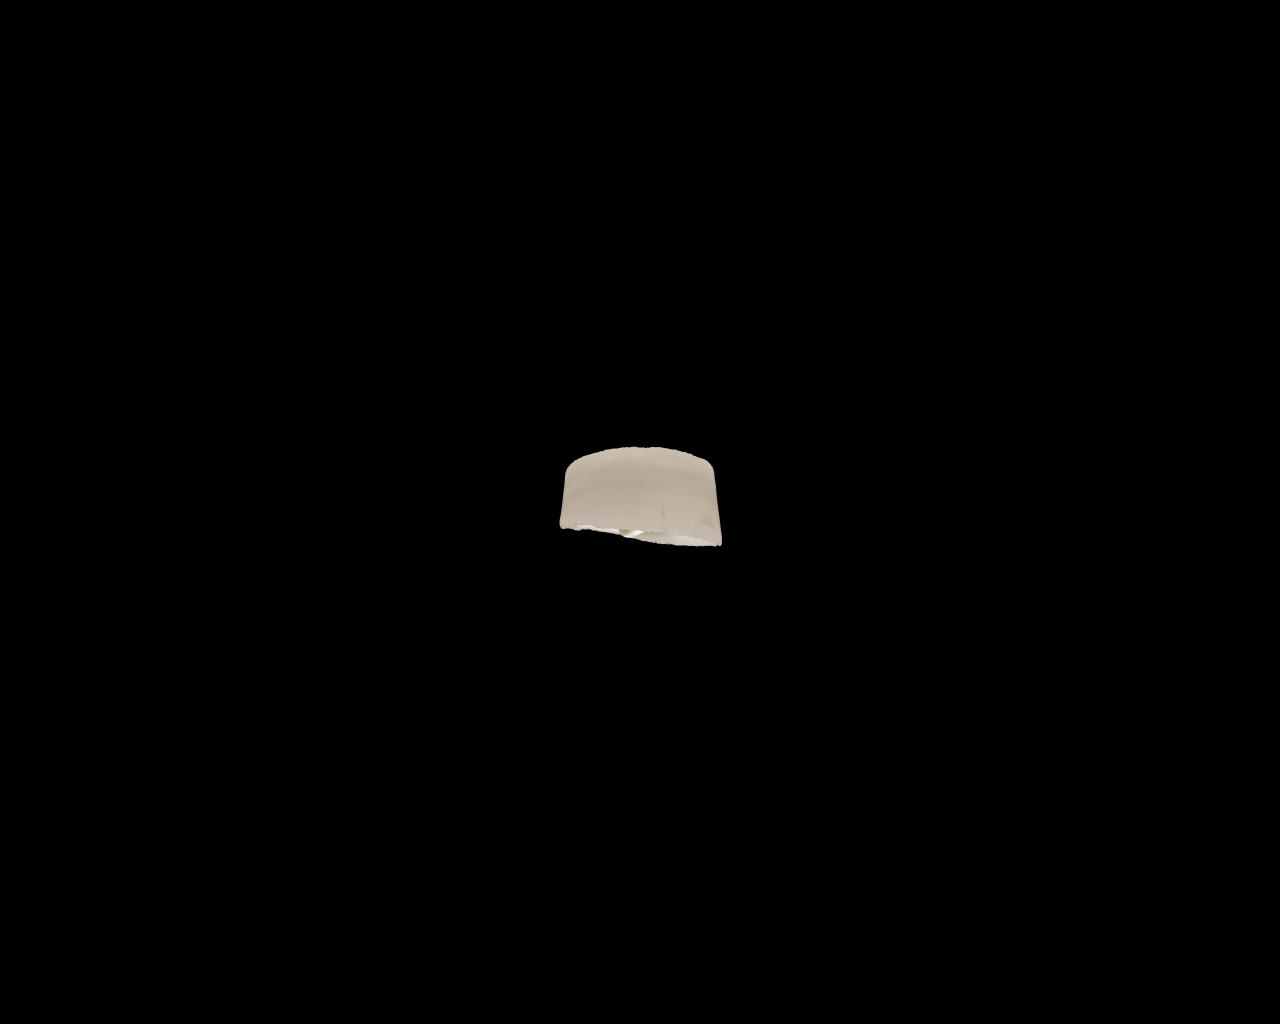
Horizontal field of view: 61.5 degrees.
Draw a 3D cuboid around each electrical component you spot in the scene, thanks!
[{"bbox_3d":[0.001,-0.003,0.650,0.099,0.064,0.099,0,-16,0],"label":"electrical component"}]
